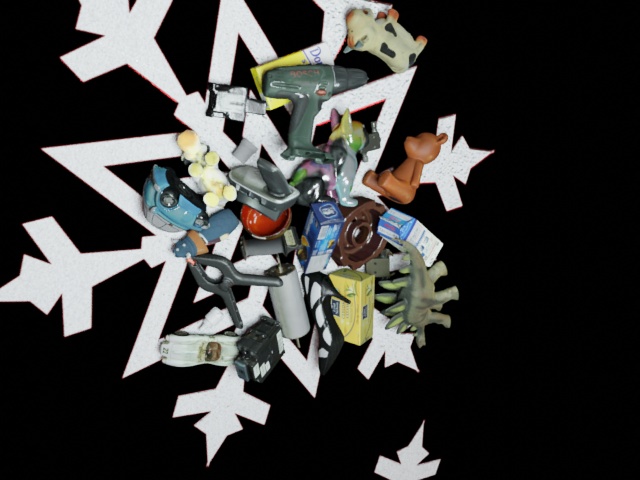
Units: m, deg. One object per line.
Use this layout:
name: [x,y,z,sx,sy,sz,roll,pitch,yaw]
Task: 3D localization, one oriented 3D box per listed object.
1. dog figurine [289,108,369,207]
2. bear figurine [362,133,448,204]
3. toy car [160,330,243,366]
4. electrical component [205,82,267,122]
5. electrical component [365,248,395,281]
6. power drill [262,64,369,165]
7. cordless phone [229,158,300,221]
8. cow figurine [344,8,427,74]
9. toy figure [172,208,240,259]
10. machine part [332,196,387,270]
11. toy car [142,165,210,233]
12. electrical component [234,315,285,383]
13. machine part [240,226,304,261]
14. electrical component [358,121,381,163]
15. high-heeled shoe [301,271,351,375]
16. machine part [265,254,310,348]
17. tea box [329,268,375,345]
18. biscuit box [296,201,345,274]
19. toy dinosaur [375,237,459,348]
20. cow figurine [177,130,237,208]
dog figurine: [0.020,-0.188,1.213,0.191,0.109,0.219,-1,101,-23]
bear figurine: [0.211,-0.190,1.295,0.132,0.120,0.195,26,90,-26]
toy car: [-0.262,0.249,1.226,0.202,0.056,0.073,6,102,-27]
electrical component: [-0.175,-0.285,1.120,0.119,0.048,0.074,-2,106,-26]
electrical component: [0.154,0.068,1.385,0.078,0.045,0.102,-7,107,6]
power drill: [-0.005,-0.264,1.115,0.232,0.086,0.207,1,94,-19]
cordless phone: [-0.126,-0.127,1.093,0.089,0.147,0.184,-57,164,-13]
cow figurine: [0.136,-0.447,1.207,0.194,0.086,0.127,29,85,-30]
toy figure: [-0.246,-0.008,1.157,0.154,0.064,0.057,-37,131,-13]
machine part: [0.090,-0.018,1.294,0.179,0.056,0.179,-20,123,-35]
toy car: [-0.306,-0.069,1.098,0.103,0.109,0.161,-36,131,12]
electrical component: [-0.141,0.260,1.245,0.134,0.058,0.114,-46,142,-42]
machine part: [-0.114,0.007,1.225,0.139,0.084,0.039,-12,142,-13]
electrical component: [0.118,-0.235,1.290,0.063,0.021,0.093,-16,111,-22]
high-heeled shoe: [-0.009,0.201,1.312,0.086,0.145,0.248,-15,126,-60]
machine part: [-0.076,0.145,1.275,0.079,0.079,0.243,-20,111,-19]
tea box: [0.079,0.163,1.334,0.068,0.098,0.169,-22,115,-50]
biscuit box: [-0.002,-0.004,1.214,0.059,0.063,0.202,-11,148,-22]
toy dinosaur: [0.244,0.140,1.363,0.199,0.105,0.470,-18,134,-9]
cow figurine: [-0.238,-0.146,1.115,0.068,0.098,0.167,-28,96,-10]
